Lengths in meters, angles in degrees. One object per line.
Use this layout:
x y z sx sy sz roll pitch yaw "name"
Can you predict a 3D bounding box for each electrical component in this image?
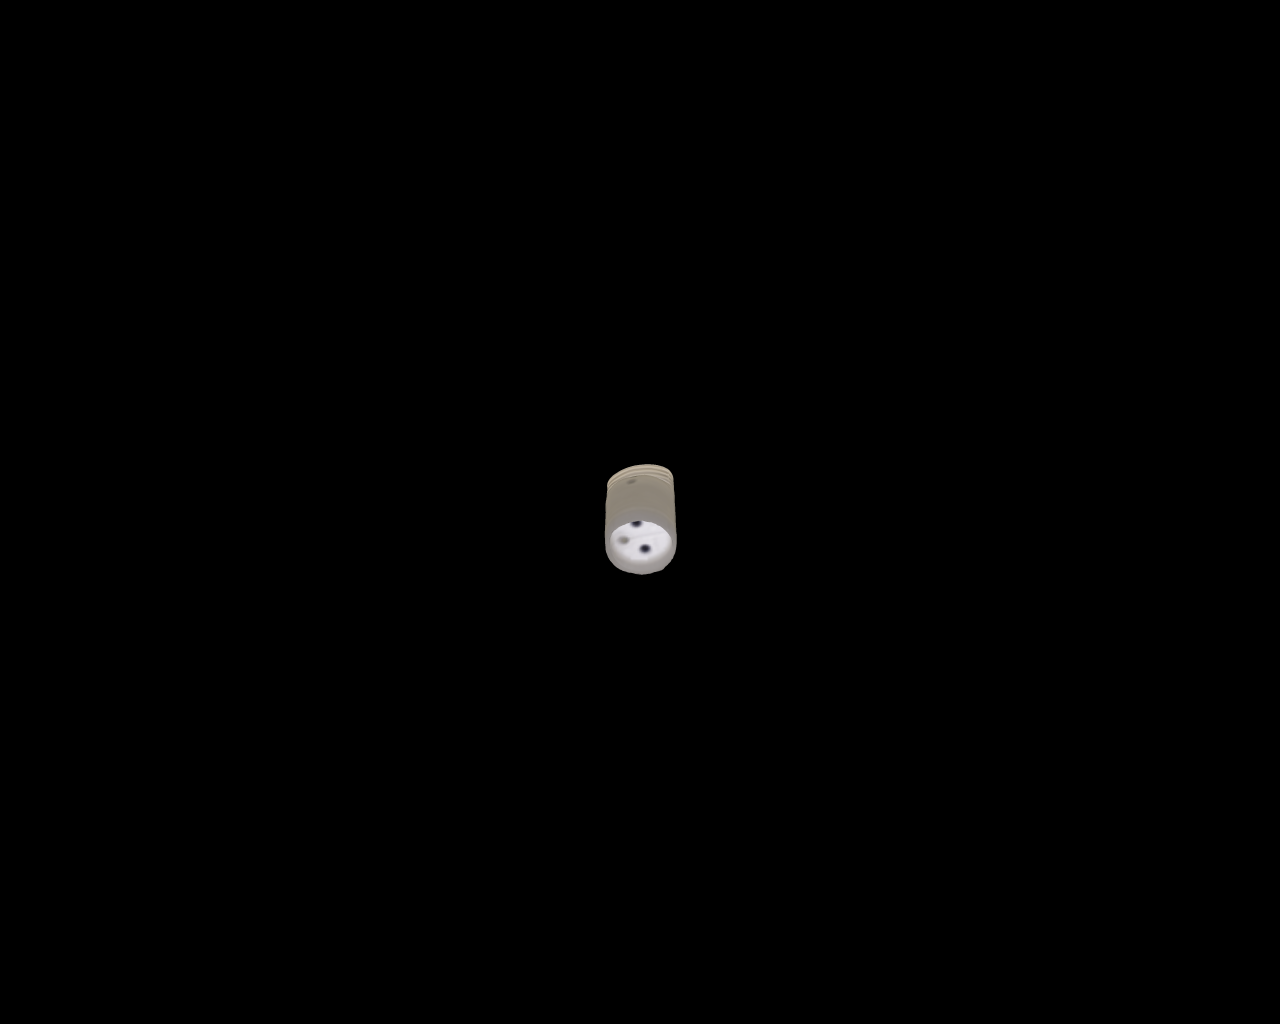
0.001 -0.003 0.650 0.043 0.043 0.081 0 36 0 "electrical component"
